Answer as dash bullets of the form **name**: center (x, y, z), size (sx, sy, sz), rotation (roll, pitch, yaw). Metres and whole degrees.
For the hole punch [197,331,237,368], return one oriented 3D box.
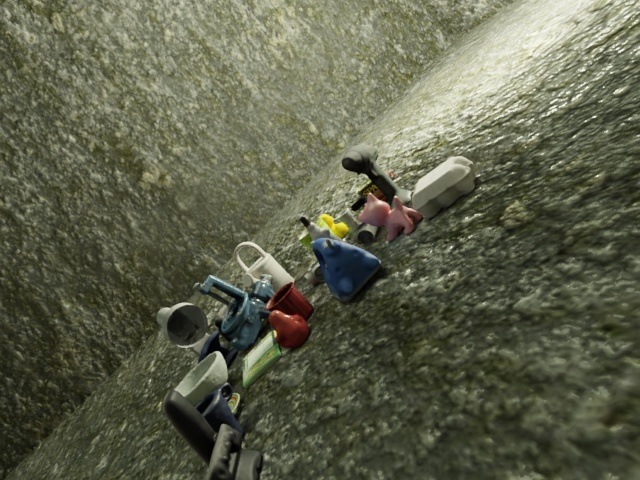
- **hole punch**: center (-0.292, 0.314, 1.526), size (0.101, 0.091, 0.109), rotation (-37, 13, 28)

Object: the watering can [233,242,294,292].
- **watering can**: center (-0.175, 0.088, 1.692), size (0.101, 0.194, 0.173), rotation (-42, 12, 5)

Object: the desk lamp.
- **desk lamp**: center (-0.369, 0.272, 1.629), size (0.118, 0.214, 0.202), rotation (-48, 13, -25)

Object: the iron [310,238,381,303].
- **iron**: center (0.031, 0.047, 1.275), size (0.119, 0.141, 0.258), rotation (-45, 12, -11)

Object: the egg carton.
- **egg carton**: center (0.269, -0.117, 1.246), size (0.150, 0.069, 0.107), rotation (-36, 13, 30)

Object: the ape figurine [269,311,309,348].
- **ape figurine**: center (-0.073, 0.187, 1.239), size (0.078, 0.092, 0.076), rotation (-45, 12, -11)

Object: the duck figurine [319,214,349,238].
- **duck figurine**: center (0.032, -0.041, 1.733), size (0.077, 0.086, 0.104), rotation (-47, 12, -18)

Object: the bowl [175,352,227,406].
- **bowl**: center (-0.277, 0.353, 1.372), size (0.167, 0.075, 0.167), rotation (-41, 12, 11)

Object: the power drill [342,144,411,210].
- **power drill**: center (0.144, -0.165, 1.493), size (0.075, 0.208, 0.229), rotation (-38, 12, 21)

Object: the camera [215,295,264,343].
- **camera**: center (-0.226, 0.212, 1.650), size (0.143, 0.101, 0.137), rotation (-31, 17, 46)

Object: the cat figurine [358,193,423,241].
- **cat figurine**: center (0.152, -0.061, 1.318), size (0.127, 0.118, 0.067), rotation (-28, 19, 53)

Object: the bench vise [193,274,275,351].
- **bench vise**: center (-0.222, 0.158, 1.529), size (0.121, 0.220, 0.208), rotation (-33, 15, 40)

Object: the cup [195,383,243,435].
- **cup**: center (-0.183, 0.335, 1.065), size (0.091, 0.095, 0.118), rotation (-29, 18, 50)

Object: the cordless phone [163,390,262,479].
- **cordless phone**: center (-0.185, 0.325, 0.877), size (0.094, 0.185, 0.147), rotation (-42, 12, 5)

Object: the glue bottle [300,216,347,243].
- **glue bottle**: center (0.013, 0.005, 1.408), size (0.078, 0.173, 0.037), rotation (-41, 12, 10)
